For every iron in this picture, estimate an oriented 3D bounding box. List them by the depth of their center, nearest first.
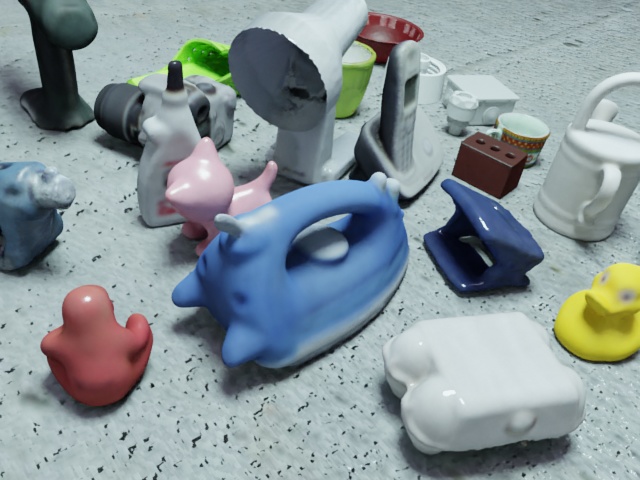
[{"bbox_3d":[0.005,0.002,0.507,0.259,0.141,0.118,-24,49,-36],"label":"iron"}]

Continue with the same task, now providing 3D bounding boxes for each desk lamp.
[{"bbox_3d":[-0.011,-0.174,0.666,0.117,0.213,0.204,23,40,17],"label":"desk lamp"}]

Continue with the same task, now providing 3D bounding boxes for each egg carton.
[{"bbox_3d":[0.128,0.113,0.453,0.150,0.069,0.107,-3,40,-17],"label":"egg carton"}]

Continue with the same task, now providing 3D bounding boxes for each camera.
[{"bbox_3d":[-0.191,-0.159,0.699,0.136,0.101,0.143,21,39,13],"label":"camera"}]

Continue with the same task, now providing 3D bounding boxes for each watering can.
[{"bbox_3d":[0.333,-0.108,0.678,0.101,0.194,0.172,2,39,-10],"label":"watering can"}]

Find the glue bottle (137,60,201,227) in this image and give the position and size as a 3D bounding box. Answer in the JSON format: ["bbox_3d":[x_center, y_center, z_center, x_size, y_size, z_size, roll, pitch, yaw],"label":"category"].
[{"bbox_3d":[-0.144,-0.095,0.569,0.078,0.173,0.037,-18,46,-31],"label":"glue bottle"}]

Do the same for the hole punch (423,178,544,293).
[{"bbox_3d":[0.175,-0.011,0.602,0.101,0.091,0.108,-5,40,-18],"label":"hole punch"}]

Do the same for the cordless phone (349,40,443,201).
[{"bbox_3d":[0.109,-0.153,0.690,0.094,0.185,0.148,24,40,17],"label":"cordless phone"}]

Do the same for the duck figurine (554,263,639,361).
[{"bbox_3d":[0.280,0.059,0.543,0.105,0.086,0.077,-15,44,-28],"label":"duck figurine"}]

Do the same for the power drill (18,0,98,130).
[{"bbox_3d":[-0.336,-0.255,0.698,0.076,0.208,0.228,-22,48,-34],"label":"power drill"}]

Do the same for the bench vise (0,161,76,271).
[{"bbox_3d":[-0.310,-0.092,0.490,0.207,0.220,0.121,4,38,-8],"label":"bench vise"}]

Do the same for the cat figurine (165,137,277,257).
[{"bbox_3d":[-0.096,-0.045,0.562,0.128,0.118,0.067,-16,45,-29],"label":"cat figurine"}]

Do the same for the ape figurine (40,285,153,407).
[{"bbox_3d":[-0.165,0.070,0.422,0.078,0.092,0.076,2,39,-10],"label":"ape figurine"}]
